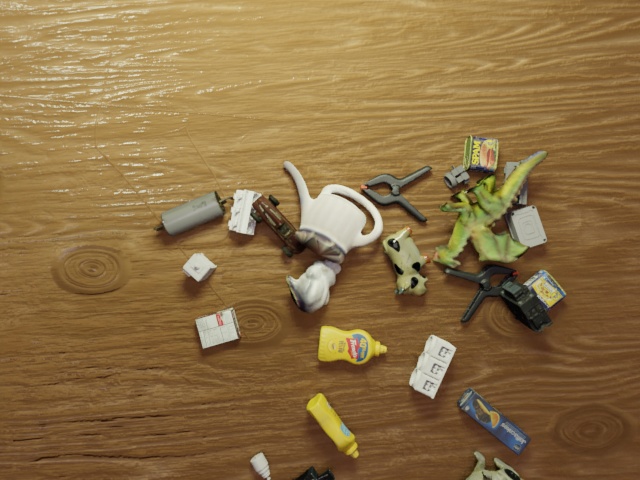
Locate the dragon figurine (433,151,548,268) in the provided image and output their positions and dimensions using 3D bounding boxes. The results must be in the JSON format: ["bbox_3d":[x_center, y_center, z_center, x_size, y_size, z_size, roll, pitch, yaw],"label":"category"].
[{"bbox_3d":[0.487,-0.053,1.432,0.407,0.123,0.243,-28,87,16],"label":"dragon figurine"}]

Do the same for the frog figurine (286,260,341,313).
[{"bbox_3d":[-0.004,0.127,1.450,0.160,0.125,0.135,-23,121,-9],"label":"frog figurine"}]

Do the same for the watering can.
[{"bbox_3d":[0.004,-0.073,1.456,0.348,0.102,0.228,29,65,7],"label":"watering can"}]
